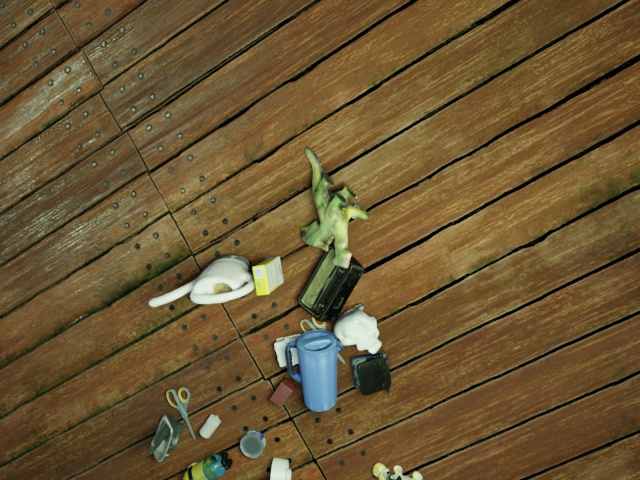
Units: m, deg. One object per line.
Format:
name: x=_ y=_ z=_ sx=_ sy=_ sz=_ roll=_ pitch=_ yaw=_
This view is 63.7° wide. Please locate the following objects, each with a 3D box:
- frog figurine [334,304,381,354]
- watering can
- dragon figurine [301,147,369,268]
frog figurine: x=0.125 y=0.299 z=1.656 sx=0.138 sy=0.121 sz=0.161 roll=-29 pitch=78 yaw=-7
watering can: x=-0.365 y=0.142 z=1.683 sx=0.347 sy=0.228 sz=0.102 roll=-7 pitch=113 yaw=11
dragon figurine: x=0.005 y=-0.082 z=1.636 sx=0.239 sy=0.122 sz=0.418 roll=-52 pitch=53 yaw=26
